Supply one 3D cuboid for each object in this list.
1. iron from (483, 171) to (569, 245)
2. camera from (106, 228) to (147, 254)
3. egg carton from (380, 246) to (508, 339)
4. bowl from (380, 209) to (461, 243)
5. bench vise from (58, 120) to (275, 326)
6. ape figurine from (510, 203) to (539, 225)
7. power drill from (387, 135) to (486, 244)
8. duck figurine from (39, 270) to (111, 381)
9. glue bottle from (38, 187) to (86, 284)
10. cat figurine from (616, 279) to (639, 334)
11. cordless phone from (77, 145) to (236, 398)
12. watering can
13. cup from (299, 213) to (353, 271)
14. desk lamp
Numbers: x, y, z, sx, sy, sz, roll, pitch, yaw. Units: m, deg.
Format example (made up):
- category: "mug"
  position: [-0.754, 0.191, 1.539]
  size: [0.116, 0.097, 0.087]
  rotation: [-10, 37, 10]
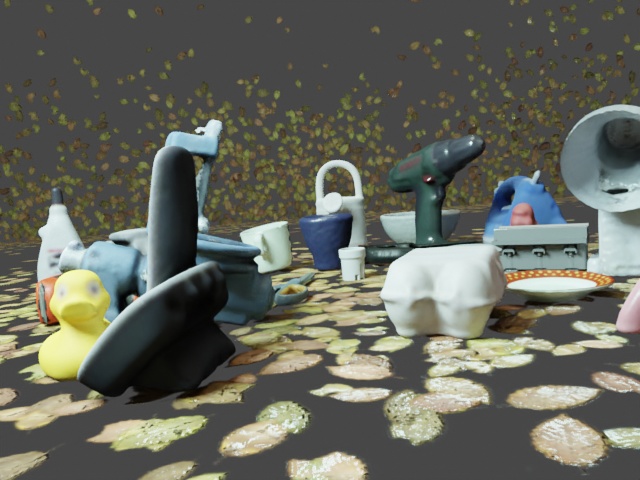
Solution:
- category: "iron"
  position: [0.367, -0.057, 1.087]
  size: [0.118, 0.141, 0.258]
  rotation: [-5, 5, -5]
- category: "camera"
  position: [-0.306, 0.036, 0.862]
  size: [0.142, 0.101, 0.137]
  rotation: [-1, 6, 36]
- category: "egg carton"
  position: [0.124, 0.046, 0.553]
  size: [0.107, 0.069, 0.151]
  rotation: [-3, 6, 21]
- category: "bowl"
  position: [0.211, -0.022, 1.204]
  size: [0.167, 0.075, 0.167]
  rotation: [-4, 5, 1]
- category: "bench vise"
  position: [-0.155, -0.011, 0.588]
  size: [0.208, 0.220, 0.121]
  rotation: [-7, 6, -29]
- category: "ape figurine"
  position: [0.322, -0.013, 0.912]
  size: [0.076, 0.092, 0.077]
  rotation: [-9, 7, -42]
- category: "power drill"
  position: [0.212, -0.074, 1.033]
  size: [0.076, 0.208, 0.228]
  rotation: [-8, 6, -32]
- category: "duck figurine"
  position: [-0.208, 0.068, 0.505]
  size: [0.078, 0.086, 0.104]
  rotation: [-6, 5, -17]
- category: "glue bottle"
  position: [-0.405, 0.005, 0.897]
  size: [0.078, 0.173, 0.037]
  rotation: [-6, 5, -12]
- category: "cat figurine"
  position: [0.302, 0.015, 0.480]
  size: [0.128, 0.118, 0.067]
  rotation: [-9, 7, -39]
- category: "cordless phone"
  position: [-0.129, 0.017, 0.452]
  size: [0.094, 0.185, 0.147]
  rotation: [-4, 5, 4]
- category: "watering can"
  position: [0.043, -0.064, 1.155]
  size: [0.101, 0.194, 0.172]
  rotation: [-5, 5, -10]
- category: "cup"
  position: [0.009, 0.004, 0.988]
  size: [0.092, 0.095, 0.117]
  rotation: [-6, 5, -18]
- category: "desk lamp"
  position: [0.384, -0.062, 0.724]
  size: [0.117, 0.213, 0.204]
  rotation: [-1, 6, 33]
